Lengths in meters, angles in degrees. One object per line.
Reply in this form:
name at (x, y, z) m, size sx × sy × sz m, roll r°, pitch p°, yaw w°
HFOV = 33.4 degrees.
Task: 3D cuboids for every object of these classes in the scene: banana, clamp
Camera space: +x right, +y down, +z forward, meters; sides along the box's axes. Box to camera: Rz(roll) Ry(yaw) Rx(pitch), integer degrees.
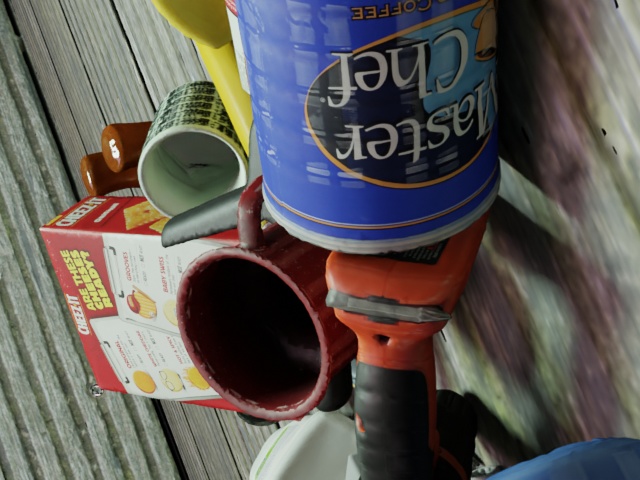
banana at (-0.055, -0.102, 0.771) m, size 0.070 × 0.037 × 0.198 m, roll 109°, pitch 139°, yaw -66°
clamp at (-0.006, -0.009, 0.601) m, size 0.165 × 0.036 × 0.210 m, roll 48°, pitch 134°, yaw 16°

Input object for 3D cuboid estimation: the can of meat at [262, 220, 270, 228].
can of meat at (-0.005, 0.001, 0.690) m, size 0.102 × 0.057 × 0.084 m, roll -177°, pitch 70°, yaw -74°

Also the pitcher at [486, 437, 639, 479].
pitcher at (0.122, 0.203, 0.377) m, size 0.149 × 0.144 × 0.243 m, roll -40°, pitch 58°, yaw 30°

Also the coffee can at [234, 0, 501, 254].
coffee can at (0.019, -0.080, 0.418) m, size 0.103 × 0.102 × 0.140 m, roll -127°, pitch 23°, yaw -48°

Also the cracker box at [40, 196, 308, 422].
cracker box at (-0.105, 0.050, 0.868) m, size 0.214 × 0.072 × 0.164 m, roll 3°, pitch 120°, yaw 32°

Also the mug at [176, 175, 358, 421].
mug at (-0.015, 0.021, 0.541) m, size 0.093 × 0.081 × 0.117 m, roll 1°, pitch 112°, yaw 35°

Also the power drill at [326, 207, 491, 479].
power drill at (0.046, 0.071, 0.504) m, size 0.184 × 0.057 × 0.188 m, roll -55°, pitch -33°, yaw -60°

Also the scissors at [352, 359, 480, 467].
scissors at (0.045, 0.105, 0.710) m, size 0.202 × 0.016 × 0.096 m, roll 36°, pitch 171°, yaw 38°

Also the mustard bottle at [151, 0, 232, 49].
mustard bottle at (-0.111, -0.208, 0.771) m, size 0.096 × 0.058 × 0.192 m, roll 47°, pitch -175°, yaw -34°

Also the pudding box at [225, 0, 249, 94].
pudding box at (-0.025, -0.127, 0.639) m, size 0.090 × 0.039 × 0.113 m, roll -130°, pitch 23°, yaw -51°

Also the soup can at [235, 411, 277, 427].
soup can at (-0.067, 0.129, 1.044) m, size 0.102 × 0.068 × 0.068 m, roll -139°, pitch 32°, yaw -62°

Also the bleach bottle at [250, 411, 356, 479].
bleach bottle at (-0.016, 0.192, 0.923) m, size 0.068 × 0.102 × 0.251 m, roll 37°, pitch 172°, yaw -3°

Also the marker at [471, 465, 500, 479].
marker at (0.110, 0.185, 0.590) m, size 0.020 × 0.020 × 0.121 m, roll 163°, pitch 88°, yaw -75°
